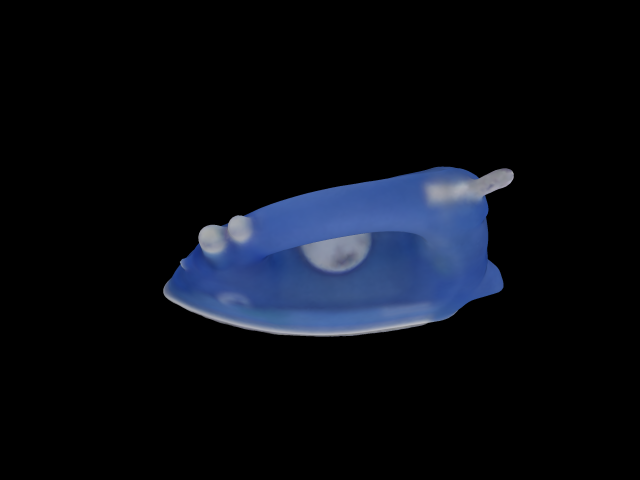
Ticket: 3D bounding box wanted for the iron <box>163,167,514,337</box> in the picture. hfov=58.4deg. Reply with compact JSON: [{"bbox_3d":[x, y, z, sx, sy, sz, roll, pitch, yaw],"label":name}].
[{"bbox_3d":[0.004,0.001,0.400,0.258,0.141,0.118,-10,70,-3],"label":"iron"}]
